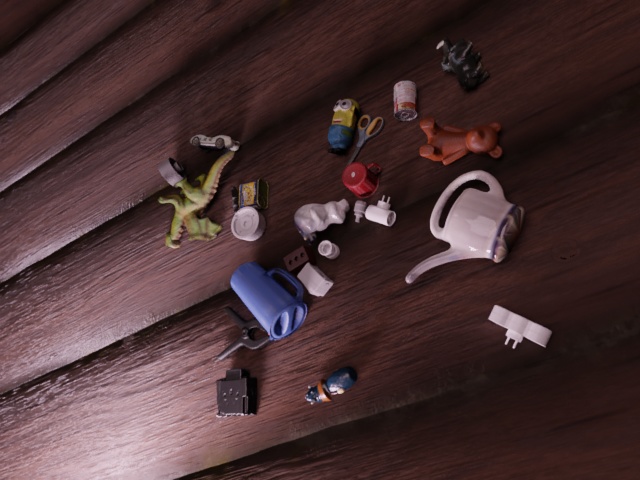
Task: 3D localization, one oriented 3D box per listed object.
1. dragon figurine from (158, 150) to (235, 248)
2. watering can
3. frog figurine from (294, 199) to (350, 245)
[{"bbox_3d":[-0.412,-0.112,1.803,0.407,0.122,0.245,-34,77,17],"label":"dragon figurine"},{"bbox_3d":[0.374,-0.010,1.305,0.226,0.103,0.349,25,85,32],"label":"watering can"},{"bbox_3d":[0.005,-0.076,1.519,0.158,0.137,0.124,-45,75,10],"label":"frog figurine"}]
